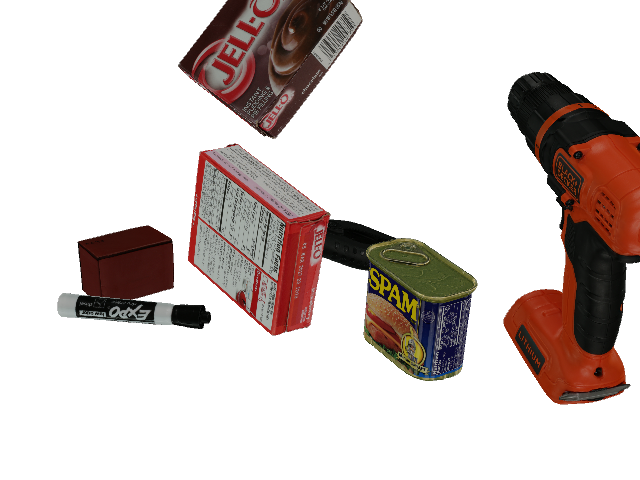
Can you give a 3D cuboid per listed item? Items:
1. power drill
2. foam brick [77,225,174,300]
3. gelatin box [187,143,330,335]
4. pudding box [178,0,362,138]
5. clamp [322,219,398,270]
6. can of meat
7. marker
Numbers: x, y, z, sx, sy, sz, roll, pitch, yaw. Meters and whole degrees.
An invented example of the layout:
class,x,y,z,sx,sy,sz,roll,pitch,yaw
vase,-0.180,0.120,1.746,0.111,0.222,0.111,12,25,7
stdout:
class,x,y,z,sx,sy,sz,roll,pitch,yaw
power drill,0.165,0.000,0.711,0.057,0.188,0.184,-9,36,-10
foam brick,-0.186,0.023,1.024,0.078,0.051,0.053,-15,25,-30
gelatin box,-0.036,-0.001,0.590,0.030,0.073,0.089,-16,39,-37
pudding box,-0.037,-0.144,0.783,0.090,0.113,0.039,38,0,28
clamp,0.004,0.000,1.183,0.210,0.036,0.164,16,20,-5
can of meat,0.080,0.058,0.892,0.057,0.084,0.102,-13,31,-29
marker,-0.144,0.055,0.828,0.121,0.020,0.020,4,1,10
